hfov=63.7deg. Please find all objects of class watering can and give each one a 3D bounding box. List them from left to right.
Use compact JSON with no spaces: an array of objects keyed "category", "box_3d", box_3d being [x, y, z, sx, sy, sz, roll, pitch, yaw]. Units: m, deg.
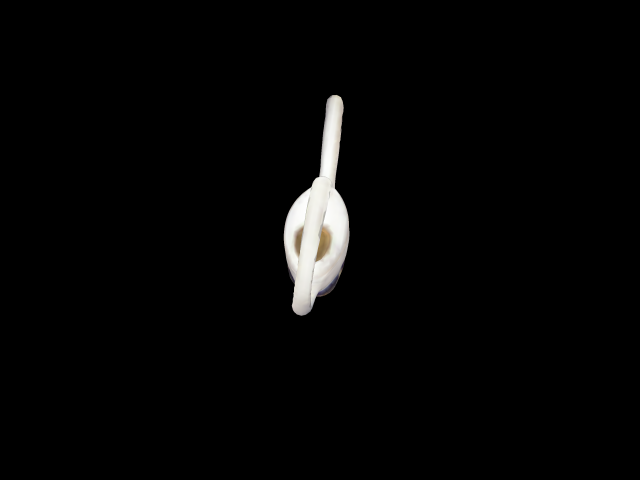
[{"category":"watering can","box_3d":[0.003,-0.043,0.850,0.104,0.353,0.221,10,-19,3]}]
